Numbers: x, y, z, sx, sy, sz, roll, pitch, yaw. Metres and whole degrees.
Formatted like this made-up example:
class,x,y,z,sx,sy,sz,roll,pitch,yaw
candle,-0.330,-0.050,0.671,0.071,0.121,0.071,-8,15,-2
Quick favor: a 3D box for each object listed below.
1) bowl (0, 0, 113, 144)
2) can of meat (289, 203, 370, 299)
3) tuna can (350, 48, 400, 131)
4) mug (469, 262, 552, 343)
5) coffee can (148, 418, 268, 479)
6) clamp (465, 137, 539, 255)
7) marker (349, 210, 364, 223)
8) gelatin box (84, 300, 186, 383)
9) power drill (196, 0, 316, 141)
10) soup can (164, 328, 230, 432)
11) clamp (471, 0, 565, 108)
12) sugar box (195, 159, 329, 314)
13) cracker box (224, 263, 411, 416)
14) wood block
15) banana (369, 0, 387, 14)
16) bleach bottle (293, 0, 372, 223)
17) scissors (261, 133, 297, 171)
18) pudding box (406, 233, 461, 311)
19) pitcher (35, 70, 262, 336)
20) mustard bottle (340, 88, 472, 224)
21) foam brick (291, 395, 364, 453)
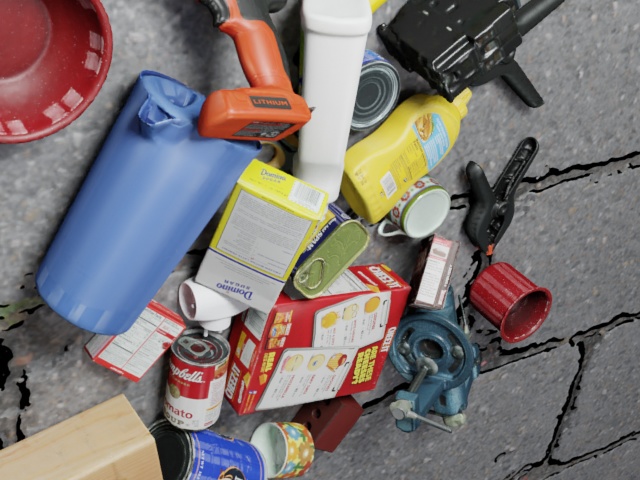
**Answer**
class,x,y,z,sx,sy,sz,roll,pitch,yaw
bowl,-0.260,-0.164,0.902,0.161,0.055,0.162,-21,133,-25
can of meat,-0.008,0.002,1.213,0.102,0.084,0.057,-47,138,0
tuna can,0.045,-0.164,1.166,0.086,0.034,0.086,-21,132,-25
mug,0.273,0.085,1.507,0.117,0.082,0.093,6,117,-42
coffee can,-0.146,0.283,1.305,0.103,0.103,0.140,-52,138,7
clamp,0.220,-0.051,1.391,0.120,0.039,0.172,-11,128,-32
marker,0.043,-0.027,1.281,0.121,0.020,0.020,-50,138,4
gelatin box,-0.203,0.106,1.177,0.089,0.030,0.073,-48,137,3
power drill,-0.085,-0.185,0.946,0.184,0.187,0.057,-1,164,-39
soup can,-0.144,0.163,1.240,0.068,0.069,0.102,-11,128,-33
clamp,0.213,-0.219,1.256,0.209,0.036,0.165,-16,126,-32
sugar box,-0.064,-0.001,1.122,0.176,0.093,0.048,-59,-174,50
cracker box,-0.008,0.118,1.314,0.213,0.072,0.164,-5,125,-37
wood block,-0.289,0.270,1.189,0.205,0.090,0.091,-23,132,-23
banana,0.075,-0.266,1.112,0.197,0.037,0.069,-39,160,-5
bleach bottle,0.004,-0.126,1.090,0.068,0.102,0.251,4,123,-4
scissors,-0.021,-0.078,1.192,0.096,0.016,0.201,-40,137,-6
pudding box,0.139,0.042,1.333,0.039,0.113,0.090,16,86,-3
pitcher,-0.167,-0.031,1.037,0.149,0.145,0.243,26,107,-27
mustard bottle,0.104,-0.112,1.227,0.191,0.058,0.096,-43,137,-14
foam brick,0.010,0.238,1.434,0.051,0.053,0.078,27,102,-47
